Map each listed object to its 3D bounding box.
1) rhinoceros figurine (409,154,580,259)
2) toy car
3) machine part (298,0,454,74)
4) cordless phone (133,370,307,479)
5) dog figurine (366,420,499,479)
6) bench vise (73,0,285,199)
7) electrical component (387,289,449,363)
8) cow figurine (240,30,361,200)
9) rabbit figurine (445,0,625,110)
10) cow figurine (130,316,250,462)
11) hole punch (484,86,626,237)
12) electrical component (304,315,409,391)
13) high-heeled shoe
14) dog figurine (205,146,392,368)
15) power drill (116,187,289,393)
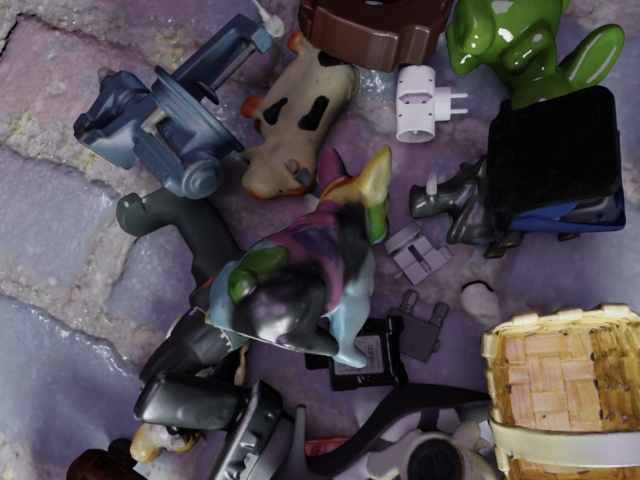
[{"bbox_3d":[0.191,-0.040,0.566,0.190,0.073,0.112,-7,80,9],"label":"rhinoceros figurine"},{"bbox_3d":[-0.182,0.287,0.567,0.202,0.089,0.053,29,116,16],"label":"toy car"},{"bbox_3d":[0.064,-0.269,0.608,0.179,0.056,0.179,2,60,-4],"label":"machine part"},{"bbox_3d":[-0.114,0.201,0.521,0.089,0.184,0.146,25,85,42],"label":"cordless phone"},{"bbox_3d":[0.124,0.260,0.480,0.172,0.190,0.121,-47,39,3],"label":"dog figurine"},{"bbox_3d":[-0.141,-0.161,0.582,0.240,0.128,0.224,-46,50,0],"label":"bench vise"},{"bbox_3d":[0.099,0.104,0.583,0.063,0.021,0.094,24,85,14],"label":"electrical component"},{"bbox_3d":[-0.024,-0.130,0.622,0.127,0.085,0.195,32,86,21],"label":"cow figurine"},{"bbox_3d":[0.228,-0.181,0.578,0.159,0.121,0.170,-17,90,-2],"label":"rabbit figurine"},{"bbox_3d":[-0.141,0.172,0.596,0.098,0.068,0.167,19,83,9],"label":"cow figurine"},{"bbox_3d":[0.221,-0.065,0.500,0.116,0.092,0.142,-8,67,38],"label":"hole punch"},{"bbox_3d":[0.031,0.118,0.567,0.119,0.047,0.074,-5,83,23],"label":"electrical component"},{"bbox_3d":[0.069,0.223,0.524,0.249,0.086,0.145,0,91,-11],"label":"high-heeled shoe"},{"bbox_3d":[-0.001,-0.002,0.513,0.109,0.191,0.219,3,73,38],"label":"dog figurine"},{"bbox_3d":[-0.136,0.027,0.581,0.232,0.085,0.207,-34,60,-24],"label":"power drill"}]
